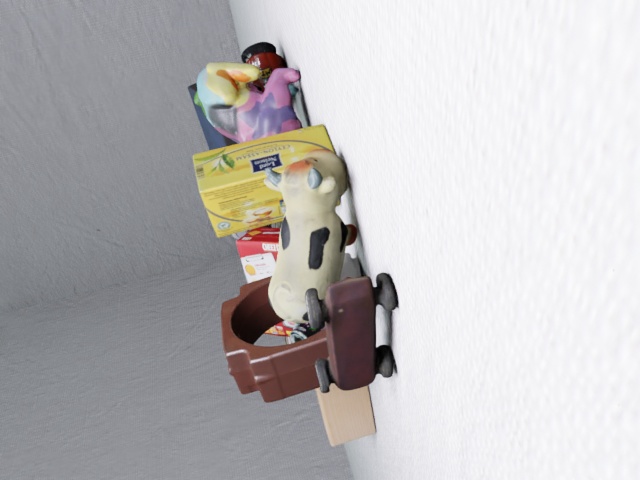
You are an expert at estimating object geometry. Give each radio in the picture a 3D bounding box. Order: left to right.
[{"bbox_3d":[-0.167,-0.191,1.021,0.131,0.073,0.229,44,155,42],"label":"radio"}]

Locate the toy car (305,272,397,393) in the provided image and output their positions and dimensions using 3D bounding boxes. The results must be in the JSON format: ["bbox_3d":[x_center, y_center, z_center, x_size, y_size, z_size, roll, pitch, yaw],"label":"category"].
[{"bbox_3d":[0.033,0.098,0.570,0.201,0.089,0.053,82,176,-47],"label":"toy car"}]

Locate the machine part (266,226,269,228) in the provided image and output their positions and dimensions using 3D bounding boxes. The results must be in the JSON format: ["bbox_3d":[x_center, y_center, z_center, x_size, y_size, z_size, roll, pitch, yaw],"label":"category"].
[{"bbox_3d":[-0.136,-0.056,1.098,0.039,0.084,0.139,-46,53,37],"label":"machine part"}]

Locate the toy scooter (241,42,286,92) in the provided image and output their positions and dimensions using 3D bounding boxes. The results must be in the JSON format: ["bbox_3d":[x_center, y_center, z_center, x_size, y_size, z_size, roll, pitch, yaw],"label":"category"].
[{"bbox_3d":[-0.085,-0.250,0.943,0.184,0.075,0.135,89,165,-81],"label":"toy scooter"}]

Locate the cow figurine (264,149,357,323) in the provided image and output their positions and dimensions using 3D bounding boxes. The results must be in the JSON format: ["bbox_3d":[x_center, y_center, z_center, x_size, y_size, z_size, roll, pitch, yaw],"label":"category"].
[{"bbox_3d":[-0.013,-0.006,0.593,0.127,0.086,0.195,22,-104,-63],"label":"cow figurine"}]

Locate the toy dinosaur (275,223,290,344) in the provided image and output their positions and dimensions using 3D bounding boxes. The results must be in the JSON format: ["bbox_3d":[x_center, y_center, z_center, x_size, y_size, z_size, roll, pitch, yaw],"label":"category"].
[{"bbox_3d":[-0.074,0.106,1.218,0.199,0.105,0.470,-122,25,-42],"label":"toy dinosaur"}]

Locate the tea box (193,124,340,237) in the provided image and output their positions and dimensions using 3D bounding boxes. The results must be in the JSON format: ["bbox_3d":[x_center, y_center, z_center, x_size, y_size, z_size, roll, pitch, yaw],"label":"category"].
[{"bbox_3d":[-0.065,-0.074,0.682,0.098,0.170,0.068,85,170,-54],"label":"tea box"}]

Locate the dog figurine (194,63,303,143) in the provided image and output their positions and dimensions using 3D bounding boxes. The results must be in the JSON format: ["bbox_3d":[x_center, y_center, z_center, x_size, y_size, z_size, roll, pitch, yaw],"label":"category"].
[{"bbox_3d":[-0.089,-0.139,0.790,0.108,0.192,0.219,154,117,-78],"label":"dog figurine"}]

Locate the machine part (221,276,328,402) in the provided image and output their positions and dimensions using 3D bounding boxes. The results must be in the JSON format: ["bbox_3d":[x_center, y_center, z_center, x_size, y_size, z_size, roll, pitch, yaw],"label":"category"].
[{"bbox_3d":[-0.037,0.128,0.784,0.202,0.201,0.087,-116,10,-63],"label":"machine part"}]

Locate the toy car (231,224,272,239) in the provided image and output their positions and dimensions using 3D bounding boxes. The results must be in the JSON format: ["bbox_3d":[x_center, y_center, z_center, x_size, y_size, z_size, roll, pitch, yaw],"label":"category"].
[{"bbox_3d":[-0.172,-0.056,1.218,0.109,0.103,0.161,48,154,43],"label":"toy car"}]

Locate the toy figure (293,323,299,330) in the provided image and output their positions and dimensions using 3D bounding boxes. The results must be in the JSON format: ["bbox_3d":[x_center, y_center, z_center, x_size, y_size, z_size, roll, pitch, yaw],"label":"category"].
[{"bbox_3d":[-0.019,0.090,0.921,0.058,0.064,0.154,-92,9,-61],"label":"toy figure"}]
